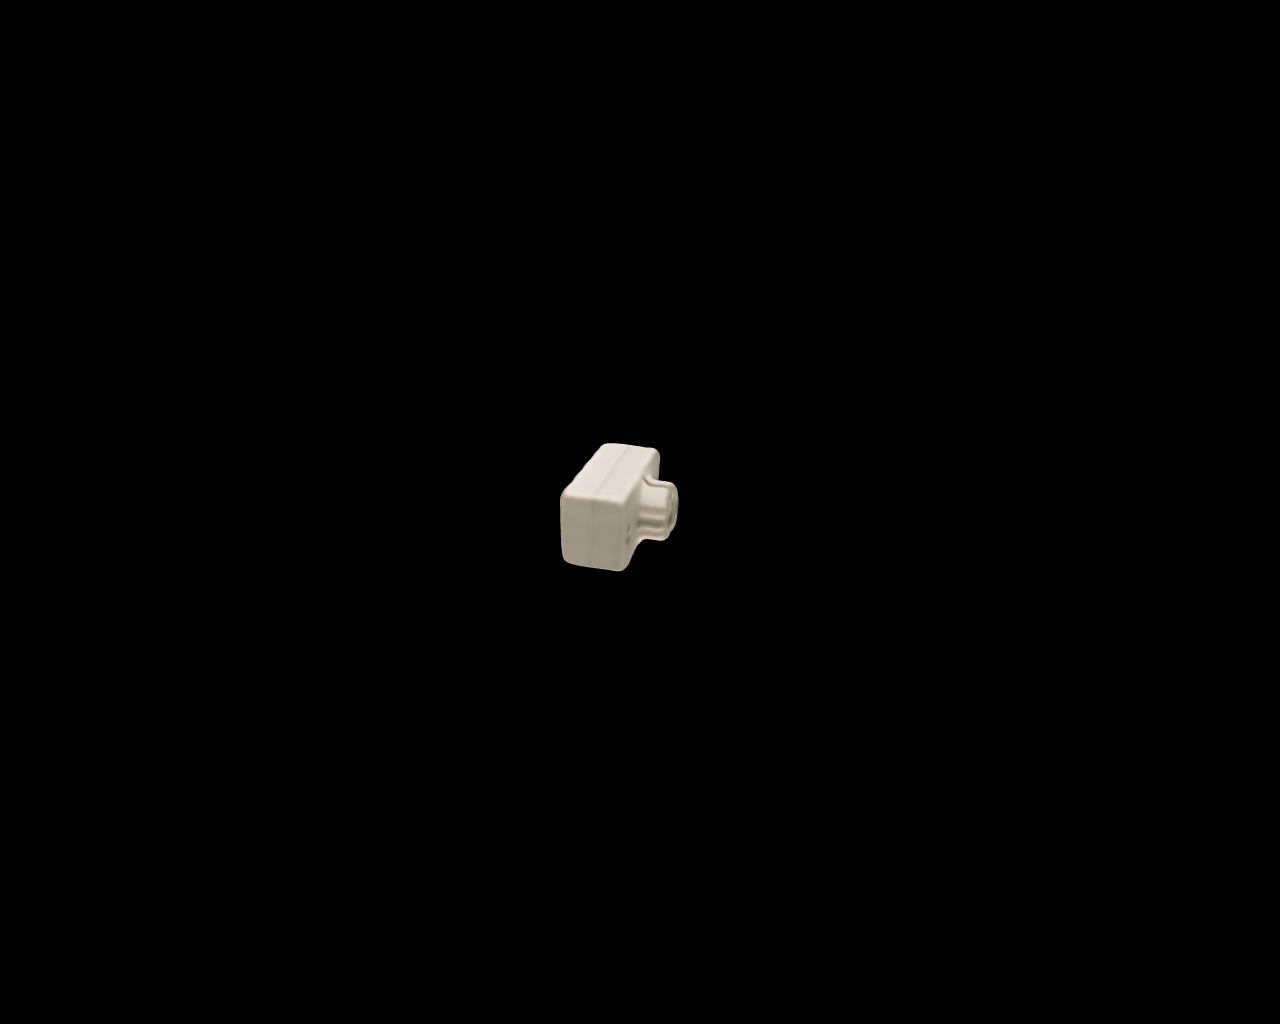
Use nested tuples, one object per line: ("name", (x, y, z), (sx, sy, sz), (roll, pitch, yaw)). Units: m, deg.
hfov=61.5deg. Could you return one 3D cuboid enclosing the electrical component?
("electrical component", (0.001, -0.003, 0.650), (0.076, 0.047, 0.083), (7, 27, 14))
